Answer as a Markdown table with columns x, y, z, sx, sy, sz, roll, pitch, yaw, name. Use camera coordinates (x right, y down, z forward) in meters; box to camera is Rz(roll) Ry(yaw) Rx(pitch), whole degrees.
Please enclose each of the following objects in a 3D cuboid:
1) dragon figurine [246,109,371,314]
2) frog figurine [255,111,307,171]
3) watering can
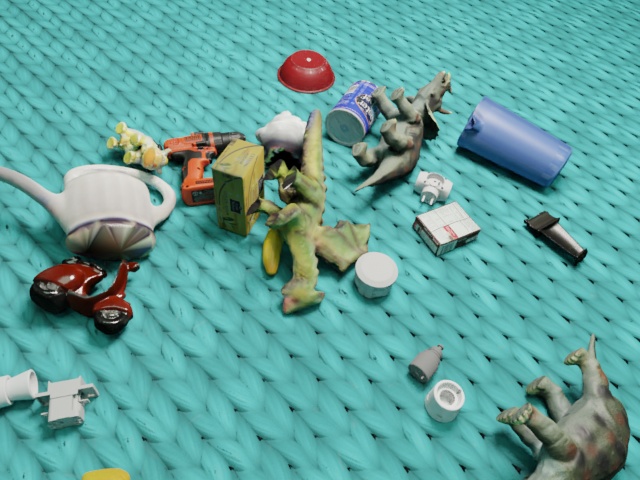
| x | y | z | sx | sy | sz | roll | pitch | yaw | name |
| --- | --- | --- | --- | --- | --- | --- | --- | --- | --- |
| 0.003 | -0.051 | 1.008 | 0.240 | 0.121 | 0.418 | 39 | 58 | -24 | dragon figurine |
| -0.076 | -0.244 | 1.175 | 0.137 | 0.120 | 0.163 | -4 | 60 | 14 | frog figurine |
| -0.441 | -0.062 | 0.965 | 0.348 | 0.102 | 0.229 | 0 | 47 | -29 | watering can |
